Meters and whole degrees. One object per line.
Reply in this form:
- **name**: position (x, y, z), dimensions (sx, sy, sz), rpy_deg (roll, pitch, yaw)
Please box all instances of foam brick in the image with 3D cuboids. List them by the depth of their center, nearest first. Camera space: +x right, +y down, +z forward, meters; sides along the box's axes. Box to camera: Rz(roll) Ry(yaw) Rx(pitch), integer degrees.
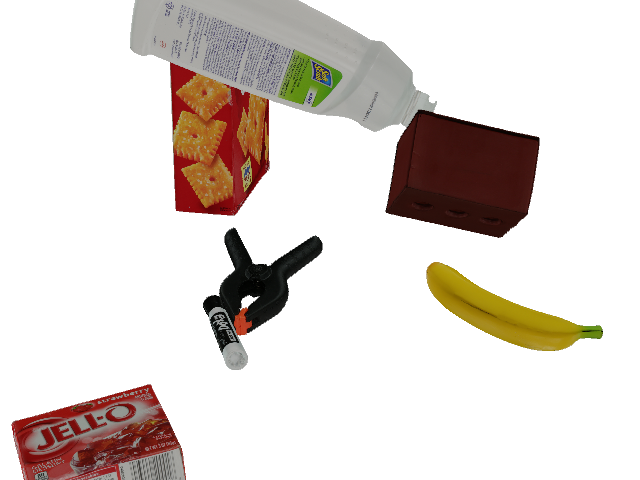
- **foam brick**: position (0.085, -0.039, 0.649), dimensions (0.078, 0.051, 0.053), rpy_deg (12, -19, -6)

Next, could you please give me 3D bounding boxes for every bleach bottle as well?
- **bleach bottle**: position (-0.027, -0.148, 0.869), dimensions (0.251, 0.068, 0.103), rpy_deg (25, -33, 0)

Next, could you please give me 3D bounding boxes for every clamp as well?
- **clamp**: position (-0.061, 0.043, 1.240), dimensions (0.120, 0.039, 0.171), rpy_deg (-4, 40, 8)

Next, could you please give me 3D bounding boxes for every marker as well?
- **marker**: position (-0.083, 0.076, 0.914), dimensions (0.020, 0.020, 0.121), rpy_deg (0, 19, -16)

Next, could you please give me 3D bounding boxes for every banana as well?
- **banana**: position (0.163, 0.065, 1.010), dimensions (0.198, 0.037, 0.069), rpy_deg (25, 16, 39)

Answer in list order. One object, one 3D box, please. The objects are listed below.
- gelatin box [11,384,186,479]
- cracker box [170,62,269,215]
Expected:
- **gelatin box**: position (-0.132, 0.124, 0.632), dimensions (0.089, 0.030, 0.073), rpy_deg (-13, 26, -18)
- **cracker box**: position (-0.097, -0.152, 1.087), dimensions (0.072, 0.214, 0.164), rpy_deg (5, 22, 9)
